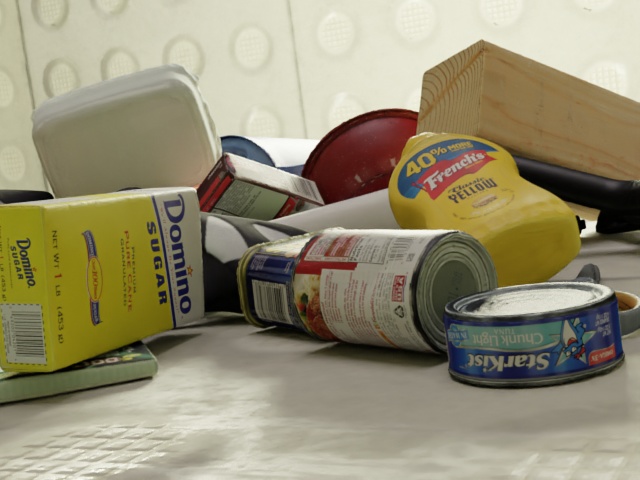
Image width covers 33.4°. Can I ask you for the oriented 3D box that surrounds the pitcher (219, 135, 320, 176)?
[{"bbox_3d":[-0.026,-0.063,1.263,0.149,0.145,0.242,34,23,25],"label":"pitcher"}]

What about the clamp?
[{"bbox_3d":[0.249,-0.030,0.841,0.164,0.036,0.210,19,-5,-32],"label":"clamp"}]

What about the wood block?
[{"bbox_3d":[0.196,-0.091,0.941,0.205,0.090,0.091,15,-19,-26],"label":"wood block"}]

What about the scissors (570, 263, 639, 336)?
[{"bbox_3d":[0.142,0.035,0.653,0.096,0.016,0.201,-7,6,3],"label":"scissors"}]

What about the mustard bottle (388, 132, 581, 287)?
[{"bbox_3d":[0.102,-0.030,0.770,0.096,0.058,0.192,-24,32,-4],"label":"mustard bottle"}]

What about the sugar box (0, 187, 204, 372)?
[{"bbox_3d":[-0.130,0.018,0.656,0.048,0.093,0.176,1,7,24],"label":"sugar box"}]

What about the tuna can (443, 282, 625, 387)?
[{"bbox_3d":[0.104,0.045,0.524,0.086,0.034,0.086,-7,6,1],"label":"tuna can"}]

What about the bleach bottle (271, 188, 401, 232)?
[{"bbox_3d":[-0.006,0.001,0.934,0.250,0.068,0.102,-12,-6,-3],"label":"bleach bottle"}]

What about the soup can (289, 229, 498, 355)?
[{"bbox_3d":[0.040,0.028,0.601,0.068,0.068,0.102,-13,8,-40],"label":"soup can"}]

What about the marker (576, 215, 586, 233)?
[{"bbox_3d":[0.183,-0.006,0.972,0.121,0.020,0.020,-8,6,-3],"label":"marker"}]

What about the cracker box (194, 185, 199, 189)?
[{"bbox_3d":[-0.193,-0.003,1.056,0.163,0.072,0.214,-25,17,-39],"label":"cracker box"}]

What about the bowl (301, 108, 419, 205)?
[{"bbox_3d":[0.064,-0.043,1.016,0.162,0.162,0.055,-8,39,-9],"label":"bowl"}]

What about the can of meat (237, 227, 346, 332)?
[{"bbox_3d":[0.011,0.027,0.700,0.101,0.057,0.084,-13,11,-35],"label":"can of meat"}]

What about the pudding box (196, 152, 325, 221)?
[{"bbox_3d":[-0.064,-0.024,0.968,0.113,0.039,0.090,17,-56,-39],"label":"pudding box"}]
